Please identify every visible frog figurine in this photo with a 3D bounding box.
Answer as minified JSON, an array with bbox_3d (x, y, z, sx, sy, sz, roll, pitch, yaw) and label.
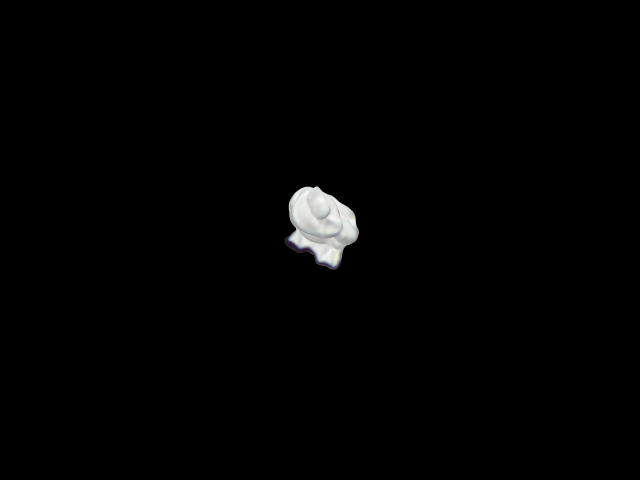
[{"bbox_3d":[0.003,-0.043,0.850,0.124,0.155,0.139,-27,55,-21],"label":"frog figurine"}]
